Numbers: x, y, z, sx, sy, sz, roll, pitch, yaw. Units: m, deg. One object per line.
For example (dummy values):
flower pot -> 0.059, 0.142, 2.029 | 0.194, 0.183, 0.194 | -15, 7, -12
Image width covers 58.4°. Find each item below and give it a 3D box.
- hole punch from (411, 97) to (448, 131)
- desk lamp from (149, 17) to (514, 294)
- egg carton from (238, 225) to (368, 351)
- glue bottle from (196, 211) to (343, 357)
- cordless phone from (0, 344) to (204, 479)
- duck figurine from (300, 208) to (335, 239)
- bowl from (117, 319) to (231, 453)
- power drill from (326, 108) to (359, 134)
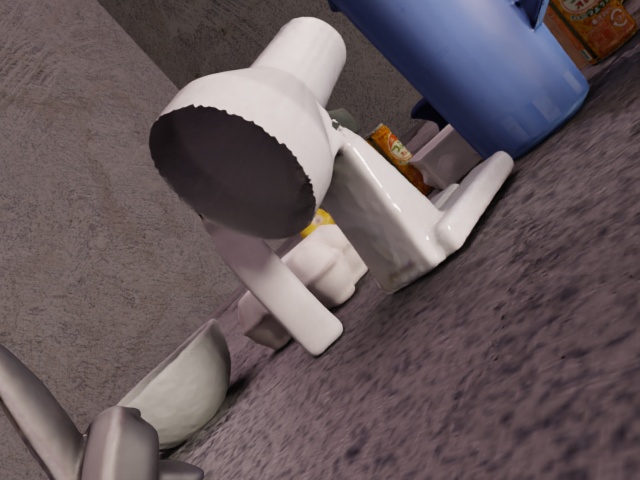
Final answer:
hole punch -> 0.222, -0.224, 0.972 | 0.101, 0.091, 0.108 | -44, 5, -17
desk lamp -> 0.011, -0.061, 0.433 | 0.204, 0.213, 0.117 | -46, 6, -39
egg carton -> -0.019, 0.048, 0.608 | 0.150, 0.069, 0.107 | -40, 5, 30
glue bottle -> -0.053, 0.021, 0.482 | 0.037, 0.173, 0.078 | -43, 5, -5
cordless phone -> -0.187, 0.144, 0.414 | 0.094, 0.185, 0.147 | -46, 6, -39
duck figurine -> 0.007, 0.003, 0.720 | 0.104, 0.086, 0.078 | -40, 5, 32
bowl -> -0.149, 0.166, 0.602 | 0.167, 0.075, 0.167 | -42, 4, 4
power drill -> -0.004, -0.092, 0.933 | 0.229, 0.208, 0.075 | -43, 5, 2
